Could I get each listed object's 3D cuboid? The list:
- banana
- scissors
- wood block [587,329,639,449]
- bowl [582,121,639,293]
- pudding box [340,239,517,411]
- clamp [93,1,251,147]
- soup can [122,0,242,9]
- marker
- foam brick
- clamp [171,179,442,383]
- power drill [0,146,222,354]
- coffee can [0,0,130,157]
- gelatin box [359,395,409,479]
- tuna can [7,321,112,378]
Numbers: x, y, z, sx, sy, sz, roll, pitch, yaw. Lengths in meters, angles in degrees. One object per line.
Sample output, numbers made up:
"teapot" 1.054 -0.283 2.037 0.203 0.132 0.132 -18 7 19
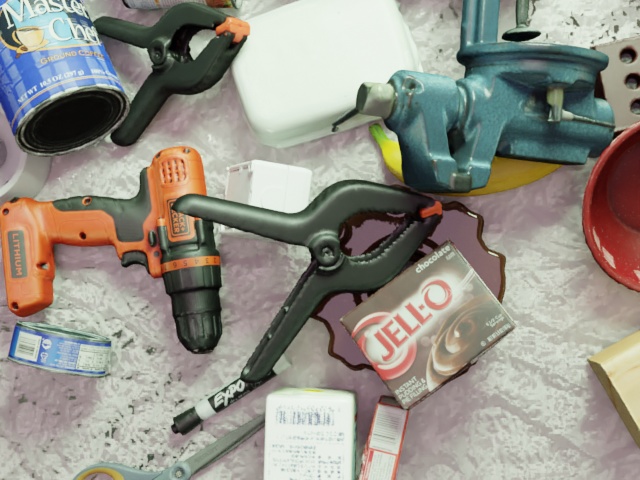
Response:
"banana" 0.140 -0.072 0.920 0.198 0.037 0.069 -1 85 7
"scissors" -0.143 0.199 0.947 0.096 0.016 0.202 42 92 8
"wood block" 0.333 0.085 0.860 0.206 0.090 0.090 -30 83 4
"bowl" 0.287 -0.036 0.874 0.162 0.055 0.162 -1 110 -3
"pudding box" 0.087 0.069 0.855 0.113 0.039 0.090 -37 75 0
"clamp" -0.133 -0.149 0.931 0.172 0.039 0.120 -5 96 37
"soup can" -0.122 -0.239 0.946 0.102 0.068 0.068 1 86 7
"marker" -0.080 0.135 0.941 0.121 0.020 0.020 -33 83 4
"foam brick" 0.261 -0.129 0.902 0.053 0.051 0.078 -11 85 5
"clamp" -0.006 0.001 0.857 0.210 0.036 0.164 -28 105 -3
"power drill" -0.181 0.019 0.944 0.187 0.057 0.184 -8 82 3
"coffee can" -0.238 -0.158 0.925 0.103 0.102 0.140 -28 73 4
"gelatin box" 0.052 0.179 0.896 0.030 0.073 0.089 12 88 7
"tuna can" -0.226 0.095 0.928 0.086 0.086 0.034 11 87 7
